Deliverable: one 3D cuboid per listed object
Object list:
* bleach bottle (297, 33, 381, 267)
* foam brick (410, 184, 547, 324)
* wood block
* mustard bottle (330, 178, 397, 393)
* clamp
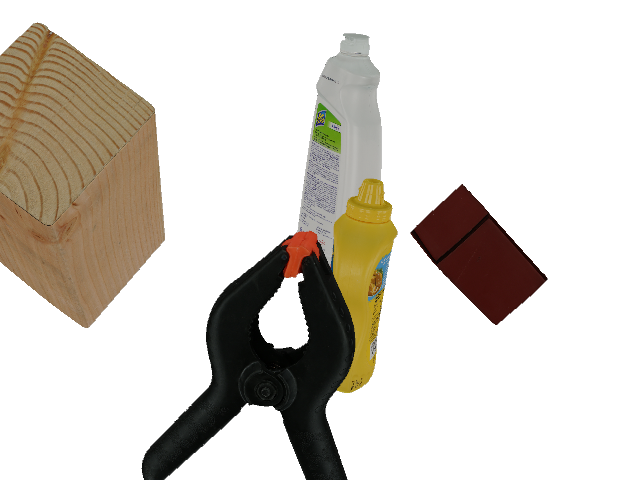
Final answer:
[{"bbox_3d":[0.029,-0.095,1.156,0.067,0.251,0.103,-9,25,-36],"label":"bleach bottle"},{"bbox_3d":[0.112,0.011,0.754,0.078,0.051,0.053,43,8,-31],"label":"foam brick"},{"bbox_3d":[-0.161,-0.030,0.669,0.090,0.090,0.206,37,-19,7],"label":"wood block"},{"bbox_3d":[0.034,0.036,0.979,0.058,0.192,0.096,13,20,12],"label":"mustard bottle"},{"bbox_3d":[-0.037,0.077,0.573,0.120,0.171,0.039,4,16,0],"label":"clamp"}]
